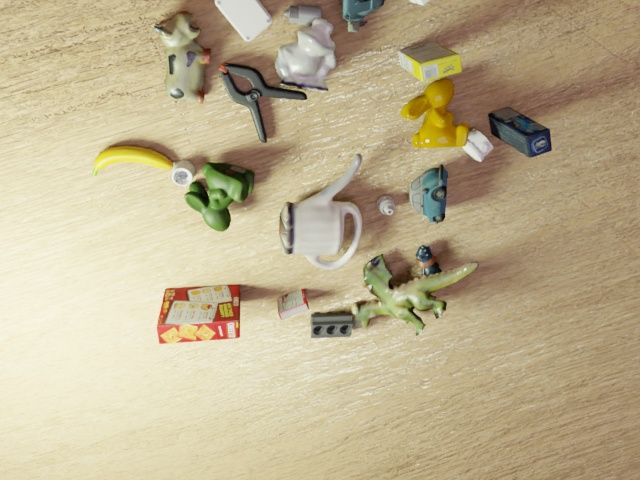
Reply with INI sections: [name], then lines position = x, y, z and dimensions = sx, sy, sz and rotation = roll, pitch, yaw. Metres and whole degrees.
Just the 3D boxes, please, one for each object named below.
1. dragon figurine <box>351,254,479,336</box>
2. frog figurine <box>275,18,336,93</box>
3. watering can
[dragon figurine]
position = 0.235, 0.137, 1.493
dimensions = 0.242, 0.403, 0.124
rotation = 35, 27, -7
[frog figurine]
position = -0.028, -0.425, 1.180
dimensions = 0.137, 0.158, 0.124
rotation = 11, 14, 2
[watering can]
position = 0.004, -0.069, 1.366
dimensions = 0.224, 0.340, 0.106
rotation = 0, 28, -7
